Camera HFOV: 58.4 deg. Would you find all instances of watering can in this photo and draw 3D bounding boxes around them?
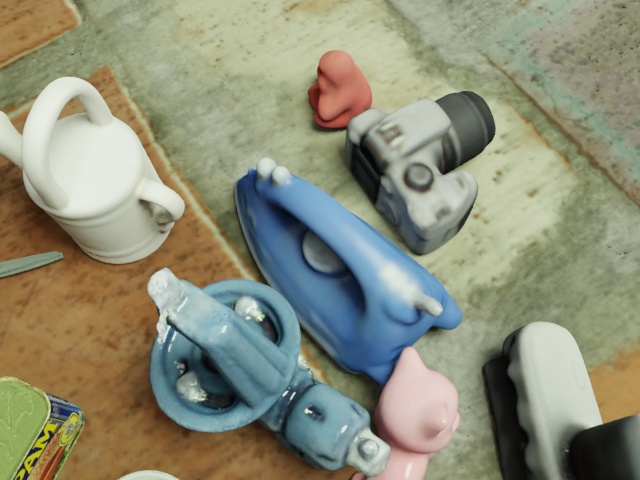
[{"bbox_3d":[-0.204,-0.059,0.489,0.173,0.194,0.101,-2,67,-1],"label":"watering can"}]

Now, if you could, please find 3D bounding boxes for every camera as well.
[{"bbox_3d":[0.112,-0.084,0.554,0.137,0.101,0.143,-30,71,-12],"label":"camera"}]

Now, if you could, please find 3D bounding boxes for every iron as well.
[{"bbox_3d":[0.005,0.002,0.495,0.258,0.141,0.119,42,73,15],"label":"iron"}]

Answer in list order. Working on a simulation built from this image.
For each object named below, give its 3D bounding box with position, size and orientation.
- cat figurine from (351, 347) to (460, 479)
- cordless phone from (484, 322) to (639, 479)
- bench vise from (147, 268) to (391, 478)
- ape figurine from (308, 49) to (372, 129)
[{"bbox_3d":[0.070,0.155,0.444,0.067,0.118,0.128,16,68,6],"label":"cat figurine"},{"bbox_3d":[0.195,0.124,0.422,0.094,0.185,0.147,-8,68,-4],"label":"cordless phone"},{"bbox_3d":[-0.038,0.087,0.416,0.207,0.220,0.121,15,68,6],"label":"bench vise"},{"bbox_3d":[0.018,-0.160,0.589,0.076,0.092,0.078,21,69,8],"label":"ape figurine"}]
